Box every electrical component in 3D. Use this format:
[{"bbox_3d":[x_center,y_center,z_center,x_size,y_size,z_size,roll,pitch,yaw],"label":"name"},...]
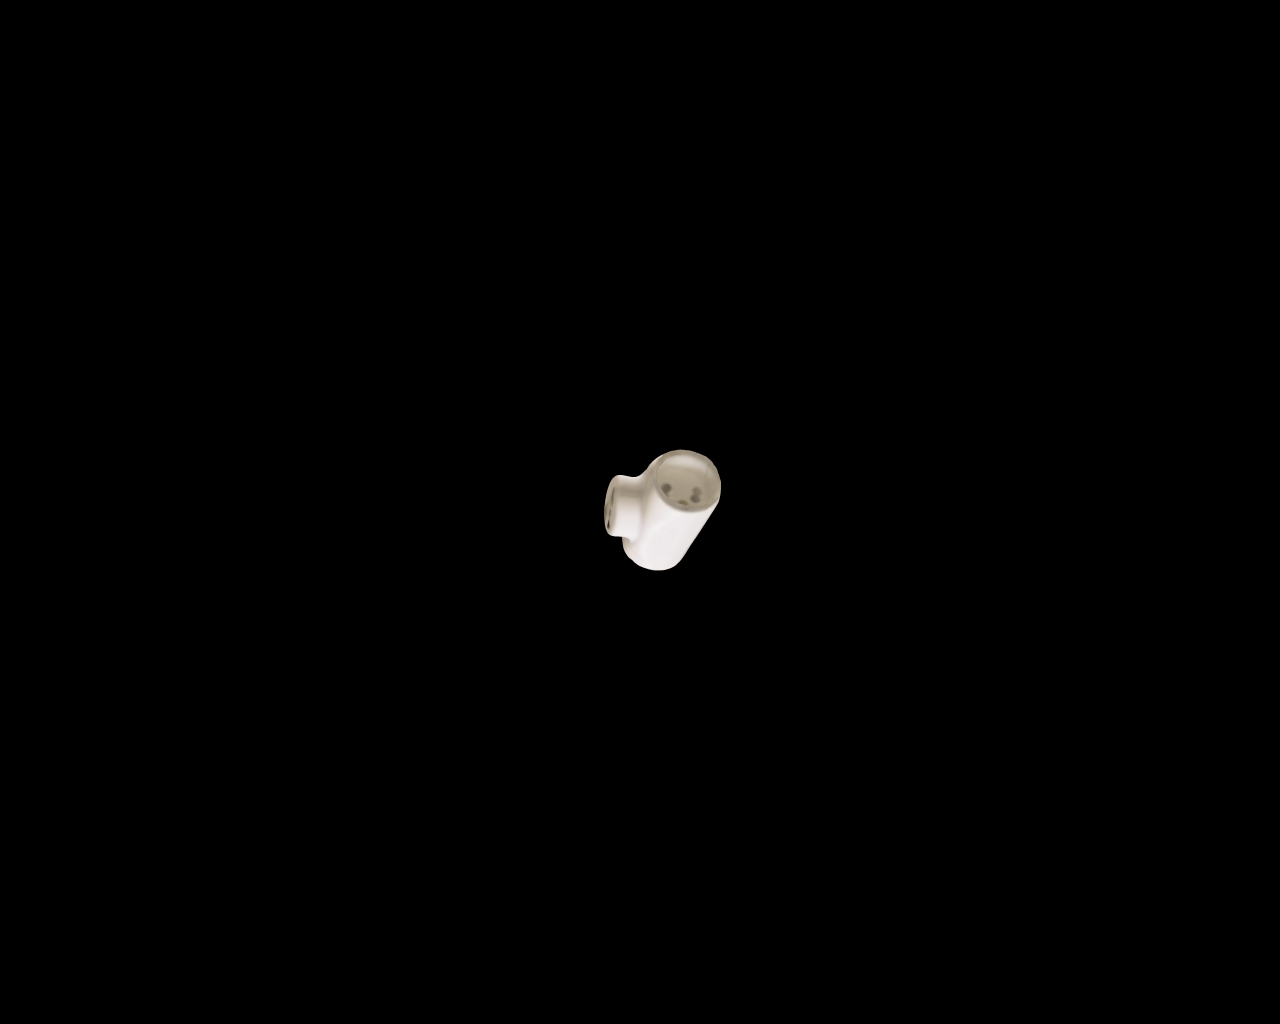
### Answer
[{"bbox_3d":[0.001,-0.003,0.650,0.079,0.044,0.077,7,-31,-13],"label":"electrical component"}]
